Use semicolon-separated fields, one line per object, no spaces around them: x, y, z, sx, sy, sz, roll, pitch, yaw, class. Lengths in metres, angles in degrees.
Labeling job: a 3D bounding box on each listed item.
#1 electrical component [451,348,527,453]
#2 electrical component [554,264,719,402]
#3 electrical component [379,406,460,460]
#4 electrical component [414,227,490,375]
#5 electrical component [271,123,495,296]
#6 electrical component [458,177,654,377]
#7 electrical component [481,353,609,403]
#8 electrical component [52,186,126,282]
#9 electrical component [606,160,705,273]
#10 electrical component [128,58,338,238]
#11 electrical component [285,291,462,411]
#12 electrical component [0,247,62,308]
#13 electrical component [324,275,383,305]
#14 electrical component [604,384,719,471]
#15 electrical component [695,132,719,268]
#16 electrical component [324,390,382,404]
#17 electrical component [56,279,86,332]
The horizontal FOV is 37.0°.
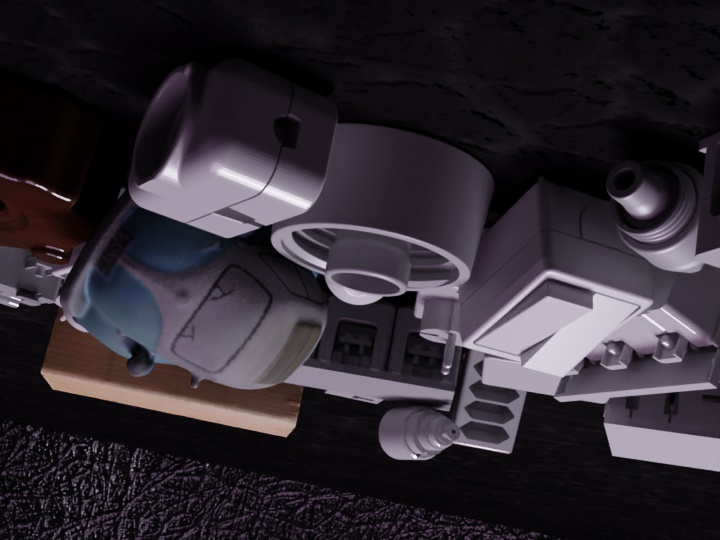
0.100;0.083;0.824;0.047;0.083;0.075;10;-158;2;electrical component
0.147;0.025;0.577;0.063;0.078;0.121;34;157;-18;electrical component
0.047;0.121;0.803;0.040;0.040;0.078;20;162;-28;electrical component
0.055;0.022;0.617;0.047;0.075;0.083;10;164;3;electrical component
0.008;-0.021;0.527;0.108;0.060;0.108;10;164;3;electrical component
0.091;0.011;0.531;0.062;0.061;0.096;16;144;-20;electrical component
0.130;0.052;0.723;0.100;0.048;0.099;9;164;8;electrical component
-0.133;-0.008;0.668;0.096;0.061;0.062;21;161;-33;electrical component
0.128;-0.027;0.459;0.043;0.043;0.062;-5;157;44;electrical component
-0.061;-0.053;0.475;0.059;0.053;0.095;20;162;-30;electrical component
-0.001;0.055;0.797;0.150;0.061;0.089;9;164;5;electrical component
-0.252;-0.021;0.700;0.121;0.063;0.079;23;160;-36;electrical component
0.000;0.000;0.640;0.043;0.043;0.062;10;165;4;electrical component
0.236;0.105;0.812;0.089;0.061;0.150;6;164;17;electrical component
0.238;-0.010;0.413;0.186;0.060;0.105;16;163;-18;electrical component
-0.001;0.077;0.896;0.056;0.050;0.089;13;164;-7;electrical component
-0.203;0.022;0.826;0.077;0.043;0.079;22;137;-34;electrical component
